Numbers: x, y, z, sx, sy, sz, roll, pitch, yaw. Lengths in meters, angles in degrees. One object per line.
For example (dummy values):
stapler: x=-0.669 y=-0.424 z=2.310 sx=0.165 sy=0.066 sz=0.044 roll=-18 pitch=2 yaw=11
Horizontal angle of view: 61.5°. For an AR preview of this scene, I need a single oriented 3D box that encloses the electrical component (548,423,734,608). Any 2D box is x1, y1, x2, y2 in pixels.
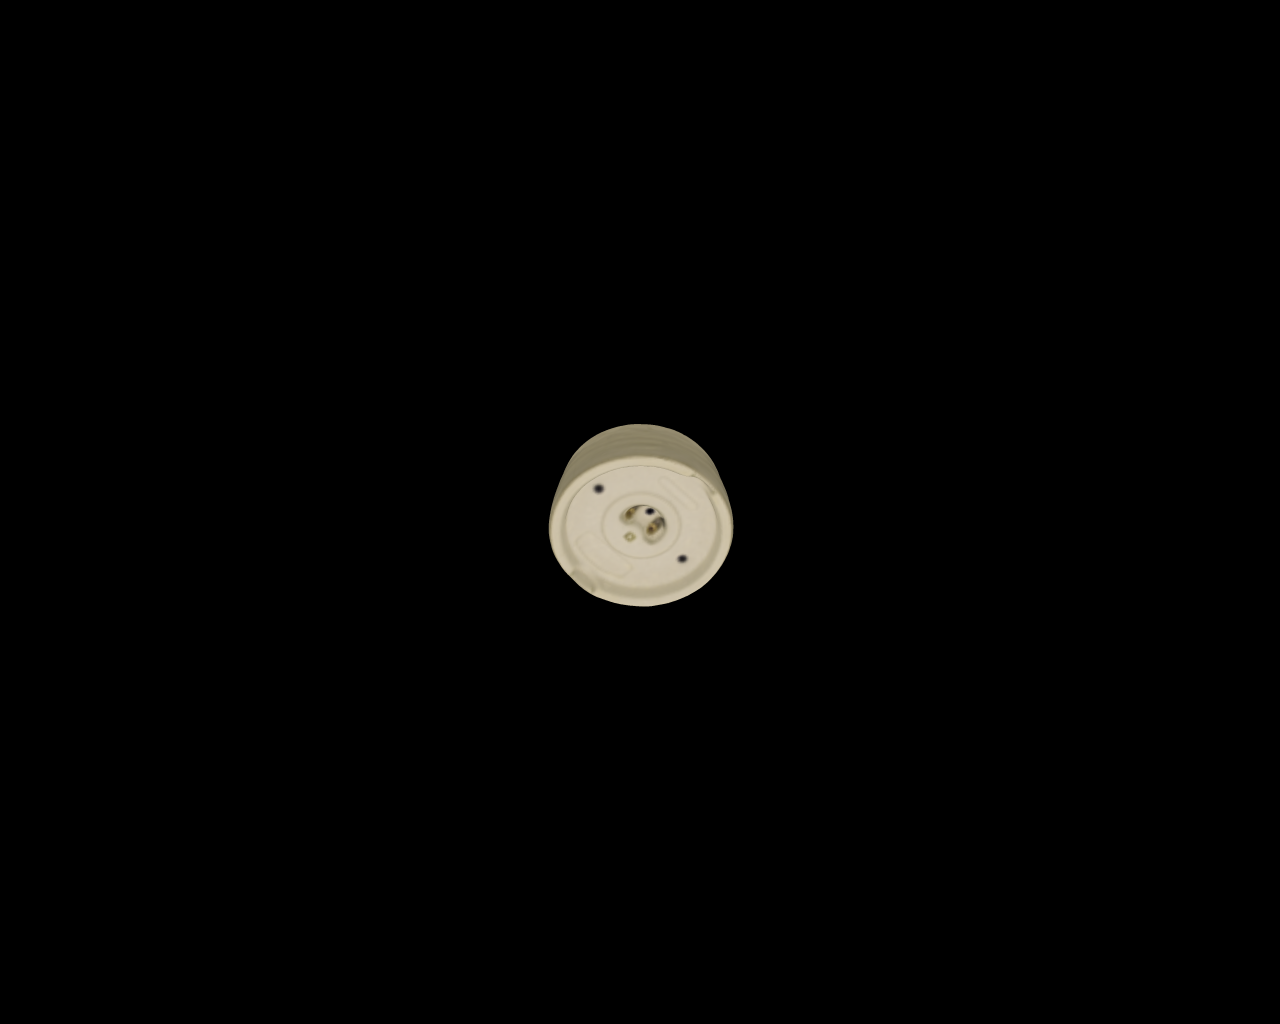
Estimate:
electrical component: x=0.001 y=-0.003 z=0.650 sx=0.108 sy=0.108 sz=0.060 roll=0 pitch=33 yaw=0
